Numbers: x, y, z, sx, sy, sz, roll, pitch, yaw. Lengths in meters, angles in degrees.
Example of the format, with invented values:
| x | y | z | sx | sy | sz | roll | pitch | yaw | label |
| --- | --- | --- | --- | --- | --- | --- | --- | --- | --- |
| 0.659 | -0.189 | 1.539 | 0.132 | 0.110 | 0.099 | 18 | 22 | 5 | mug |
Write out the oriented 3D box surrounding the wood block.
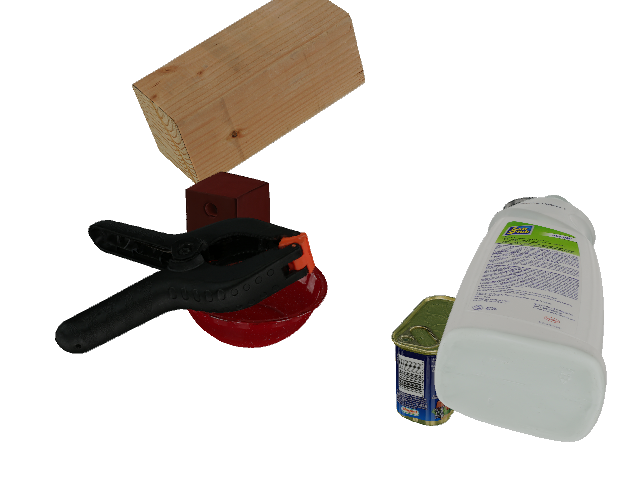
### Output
| x | y | z | sx | sy | sz | roll | pitch | yaw | label |
| --- | --- | --- | --- | --- | --- | --- | --- | --- | --- |
| -0.068 | -0.156 | 1.061 | 0.206 | 0.091 | 0.090 | -35 | 48 | -16 | wood block |

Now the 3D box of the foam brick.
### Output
| x | y | z | sx | sy | sz | roll | pitch | yaw | label |
| --- | --- | --- | --- | --- | --- | --- | --- | --- | --- |
| -0.078 | -0.012 | 0.906 | 0.053 | 0.078 | 0.051 | 12 | 24 | 30 | foam brick |

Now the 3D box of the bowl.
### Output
| x | y | z | sx | sy | sz | roll | pitch | yaw | label |
| --- | --- | --- | --- | --- | --- | --- | --- | --- | --- |
| -0.075 | 0.066 | 1.127 | 0.162 | 0.055 | 0.162 | 4 | 28 | -2 | bowl |

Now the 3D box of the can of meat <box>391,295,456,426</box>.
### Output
| x | y | z | sx | sy | sz | roll | pitch | yaw | label |
| --- | --- | --- | --- | --- | --- | --- | --- | --- | --- |
| 0.109 | 0.113 | 1.004 | 0.058 | 0.084 | 0.101 | 11 | 28 | 26 | can of meat |

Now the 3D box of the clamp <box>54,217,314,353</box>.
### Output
| x | y | z | sx | sy | sz | roll | pitch | yaw | label |
| --- | --- | --- | --- | --- | --- | --- | --- | --- | --- |
| -0.093 | 0.026 | 0.704 | 0.172 | 0.120 | 0.039 | -4 | -44 | 18 | clamp |

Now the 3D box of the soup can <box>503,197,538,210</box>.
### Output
| x | y | z | sx | sy | sz | roll | pitch | yaw | label |
| --- | --- | --- | --- | --- | --- | --- | --- | --- | --- |
| 0.244 | 0.010 | 1.236 | 0.068 | 0.102 | 0.068 | -2 | 30 | 1 | soup can |

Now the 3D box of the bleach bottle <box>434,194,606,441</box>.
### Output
| x | y | z | sx | sy | sz | roll | pitch | yaw | label |
| --- | --- | --- | --- | --- | --- | --- | --- | --- | --- |
| 0.151 | 0.032 | 0.722 | 0.103 | 0.068 | 0.250 | 13 | 29 | 14 | bleach bottle |
